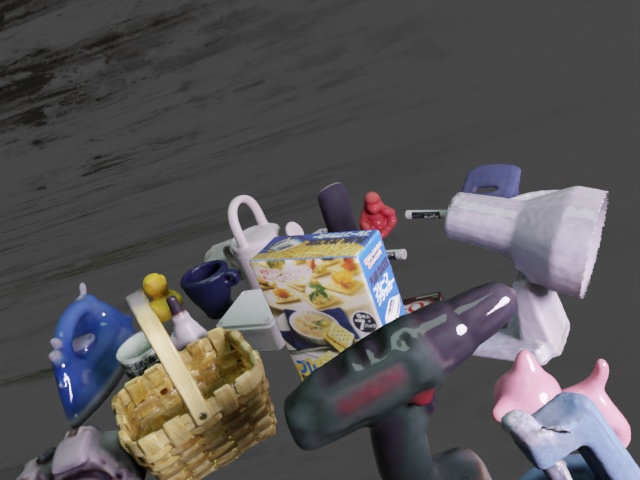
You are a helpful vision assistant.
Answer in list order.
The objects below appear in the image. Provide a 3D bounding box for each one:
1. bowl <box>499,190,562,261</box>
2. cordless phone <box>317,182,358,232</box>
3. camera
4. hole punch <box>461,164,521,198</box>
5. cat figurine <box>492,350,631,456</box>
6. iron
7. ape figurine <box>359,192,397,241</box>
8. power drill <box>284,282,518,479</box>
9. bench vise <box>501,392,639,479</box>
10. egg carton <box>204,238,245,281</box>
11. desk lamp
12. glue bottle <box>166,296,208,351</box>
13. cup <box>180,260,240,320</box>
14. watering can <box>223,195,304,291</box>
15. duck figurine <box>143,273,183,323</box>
[{"bbox_3d":[0.337,-0.009,0.879,0.167,0.075,0.167,-17,24,8],"label":"bowl"},{"bbox_3d":[0.009,0.003,0.976,0.148,0.185,0.094,-28,25,-17],"label":"cordless phone"},{"bbox_3d":[-0.296,0.301,0.681,0.143,0.101,0.136,-21,23,-2],"label":"camera"},{"bbox_3d":[0.308,-0.078,1.032,0.108,0.091,0.101,1,31,40],"label":"hole punch"},{"bbox_3d":[0.225,0.156,0.555,0.128,0.118,0.067,-20,23,1],"label":"cat figurine"},{"bbox_3d":[-0.408,0.183,0.977,0.118,0.142,0.258,-19,23,3],"label":"iron"},{"bbox_3d":[0.109,-0.051,1.133,0.078,0.092,0.076,-19,23,3],"label":"ape figurine"},{"bbox_3d":[0.092,0.162,0.535,0.229,0.209,0.075,-21,23,-2],"label":"power drill"},{"bbox_3d":[0.202,0.173,0.406,0.208,0.220,0.121,-32,26,-24],"label":"bench vise"},{"bbox_3d":[-0.169,0.040,1.188,0.150,0.069,0.107,-21,23,-1],"label":"egg carton"},{"bbox_3d":[0.239,0.038,0.678,0.202,0.214,0.118,-1,30,38],"label":"desk lamp"},{"bbox_3d":[-0.180,0.152,0.820,0.078,0.173,0.037,-15,24,13],"label":"glue bottle"},{"bbox_3d":[-0.185,0.095,1.048,0.117,0.095,0.092,-8,26,27],"label":"cup"},{"bbox_3d":[-0.108,0.005,1.055,0.172,0.194,0.101,-16,24,10],"label":"watering can"},{"bbox_3d":[-0.323,0.110,1.139,0.077,0.086,0.104,-17,24,8],"label":"duck figurine"}]
